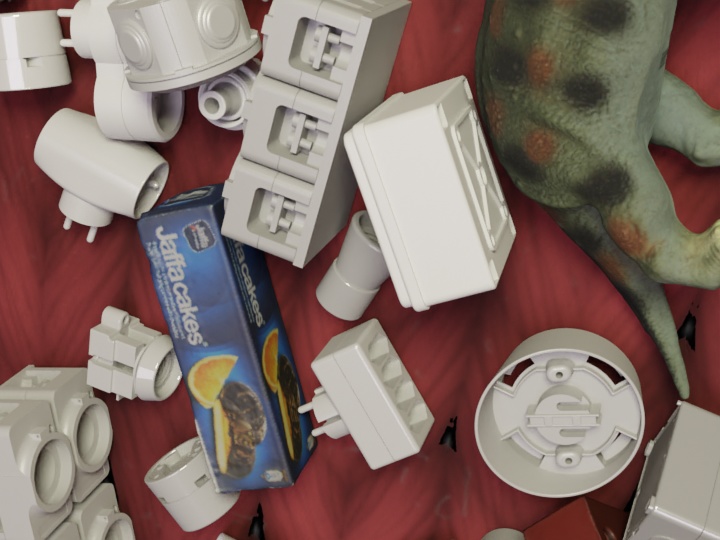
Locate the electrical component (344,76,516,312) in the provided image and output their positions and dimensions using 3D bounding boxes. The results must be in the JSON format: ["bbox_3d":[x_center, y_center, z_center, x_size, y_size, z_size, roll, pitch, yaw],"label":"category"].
[{"bbox_3d":[0.044,-0.047,0.619,0.056,0.108,0.108,-15,104,19],"label":"electrical component"}]

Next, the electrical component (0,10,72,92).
[{"bbox_3d":[-0.218,-0.143,0.697,0.055,0.055,0.047,1,106,17],"label":"electrical component"}]

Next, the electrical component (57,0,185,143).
[{"bbox_3d":[-0.156,-0.150,0.675,0.074,0.052,0.138,6,111,15],"label":"electrical component"}]

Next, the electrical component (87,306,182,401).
[{"bbox_3d":[-0.157,0.064,0.757,0.055,0.048,0.066,18,113,19],"label":"electrical component"}]

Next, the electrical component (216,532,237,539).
[{"bbox_3d":[-0.093,0.247,0.777,0.064,0.099,0.099,20,114,3],"label":"electrical component"}]

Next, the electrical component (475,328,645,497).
[{"bbox_3d":[0.126,0.087,0.666,0.099,0.064,0.099,6,111,15],"label":"electrical component"}]

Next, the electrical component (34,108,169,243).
[{"bbox_3d":[-0.178,-0.056,0.720,0.077,0.044,0.079,29,115,6],"label":"electrical component"}]

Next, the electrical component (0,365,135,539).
[{"bbox_3d":[-0.226,0.176,0.786,0.060,0.105,0.186,-1,109,18],"label":"electrical component"}]

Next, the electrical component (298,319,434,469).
[{"bbox_3d":[-0.006,0.089,0.717,0.076,0.047,0.083,-26,100,24],"label":"electrical component"}]

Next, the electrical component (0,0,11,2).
[{"bbox_3d":[-0.242,-0.194,0.694,0.040,0.040,0.046,-19,108,23],"label":"electrical component"}]

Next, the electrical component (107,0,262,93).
[{"bbox_3d":[-0.100,-0.136,0.613,0.080,0.080,0.051,-7,118,20],"label":"electrical component"}]

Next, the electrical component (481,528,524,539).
[{"bbox_3d":[0.110,0.214,0.710,0.079,0.077,0.043,12,112,13],"label":"electrical component"}]

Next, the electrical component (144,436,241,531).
[{"bbox_3d":[-0.119,0.154,0.774,0.055,0.055,0.047,-26,104,24],"label":"electrical component"}]

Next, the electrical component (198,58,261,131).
[{"bbox_3d":[-0.079,-0.107,0.661,0.043,0.062,0.043,6,111,15],"label":"electrical component"}]

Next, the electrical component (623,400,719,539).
[{"bbox_3d":[0.203,0.129,0.645,0.061,0.096,0.061,23,143,9],"label":"electrical component"}]

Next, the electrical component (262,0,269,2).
[{"bbox_3d":[-0.058,-0.194,0.614,0.044,0.077,0.079,-3,108,18],"label":"electrical component"}]

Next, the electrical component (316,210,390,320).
[{"bbox_3d":[0.000,0.000,0.688,0.044,0.044,0.065,35,120,3],"label":"electrical component"}]

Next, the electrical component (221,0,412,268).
[{"bbox_3d":[-0.030,-0.091,0.636,0.062,0.089,0.150,21,114,9],"label":"electrical component"}]
